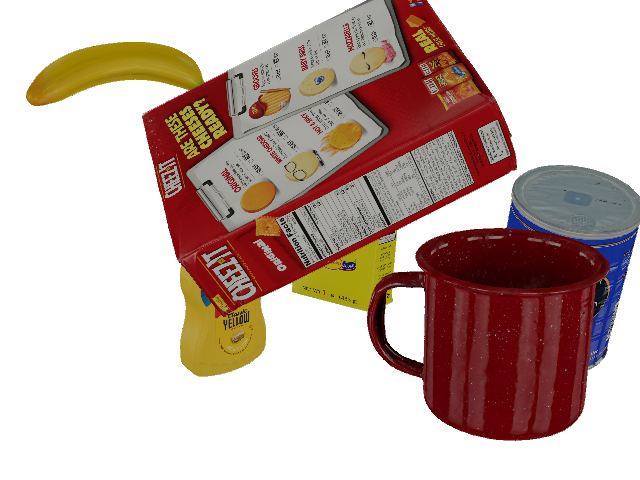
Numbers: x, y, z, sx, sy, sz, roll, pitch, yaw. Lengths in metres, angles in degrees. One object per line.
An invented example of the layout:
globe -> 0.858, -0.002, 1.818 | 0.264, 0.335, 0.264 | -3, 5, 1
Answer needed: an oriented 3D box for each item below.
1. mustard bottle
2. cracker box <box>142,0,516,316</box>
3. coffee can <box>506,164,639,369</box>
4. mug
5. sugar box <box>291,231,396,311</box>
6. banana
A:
mustard bottle -> -0.101, 0.044, 1.118 | 0.096, 0.192, 0.058 | -17, 33, -34
cracker box -> 0.000, -0.065, 0.706 | 0.214, 0.072, 0.164 | -27, 42, 5
coffee can -> 0.198, 0.024, 0.875 | 0.103, 0.140, 0.103 | 2, 34, -2
mug -> 0.081, 0.046, 0.534 | 0.117, 0.081, 0.093 | 3, 19, 10
sugar box -> 0.025, -0.030, 0.983 | 0.093, 0.176, 0.048 | 12, 18, 32
banana -> -0.196, -0.165, 1.046 | 0.197, 0.070, 0.037 | -7, -39, -31
